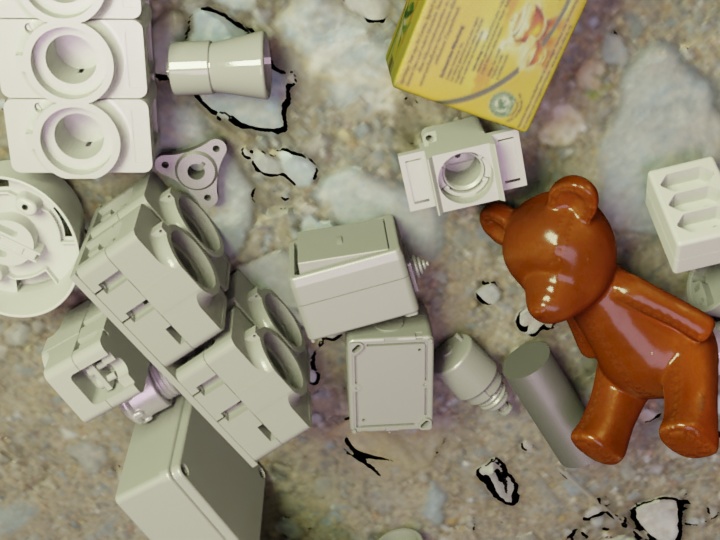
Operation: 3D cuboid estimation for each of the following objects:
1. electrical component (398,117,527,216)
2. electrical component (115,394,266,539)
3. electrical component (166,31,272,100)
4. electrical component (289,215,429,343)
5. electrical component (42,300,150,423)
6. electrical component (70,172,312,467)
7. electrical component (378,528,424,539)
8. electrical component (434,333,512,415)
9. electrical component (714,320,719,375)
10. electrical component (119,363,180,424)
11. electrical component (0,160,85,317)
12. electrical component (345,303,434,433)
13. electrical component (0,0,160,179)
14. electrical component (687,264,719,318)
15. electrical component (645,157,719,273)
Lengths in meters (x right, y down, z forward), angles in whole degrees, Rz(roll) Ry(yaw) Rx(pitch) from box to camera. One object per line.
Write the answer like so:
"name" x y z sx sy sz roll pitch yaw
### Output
"electrical component" 0.068 -0.073 0.727 0.081 0.063 0.042 -12 119 3
"electrical component" -0.125 0.164 0.814 0.056 0.108 0.108 -27 116 13
"electrical component" -0.093 -0.132 0.700 0.065 0.044 0.044 -2 118 3
"electrical component" 0.000 0.000 0.762 0.096 0.061 0.061 -15 117 4
"electrical component" -0.187 0.059 0.766 0.056 0.089 0.050 -29 116 11
"electrical component" -0.106 0.031 0.747 0.060 0.105 0.186 -33 115 13
"electrical component" 0.039 0.253 0.906 0.045 0.045 0.055 -17 118 5
"electrical component" 0.088 0.083 0.823 0.040 0.040 0.078 -39 113 15
"electrical component" 0.287 0.056 0.822 0.078 0.040 0.040 -15 117 4
"electrical component" -0.152 0.083 0.807 0.062 0.048 0.048 -28 116 3
"electrical component" -0.236 -0.023 0.733 0.099 0.064 0.099 -2 118 -3
"electrical component" 0.021 0.076 0.804 0.062 0.061 0.096 -3 118 -2
"electrical component" -0.178 -0.139 0.678 0.089 0.061 0.150 0 118 -3
"electrical component" 0.277 0.012 0.791 0.047 0.055 0.055 19 115 -17
"electrical component" 0.236 -0.029 0.766 0.047 0.065 0.076 -13 147 3
